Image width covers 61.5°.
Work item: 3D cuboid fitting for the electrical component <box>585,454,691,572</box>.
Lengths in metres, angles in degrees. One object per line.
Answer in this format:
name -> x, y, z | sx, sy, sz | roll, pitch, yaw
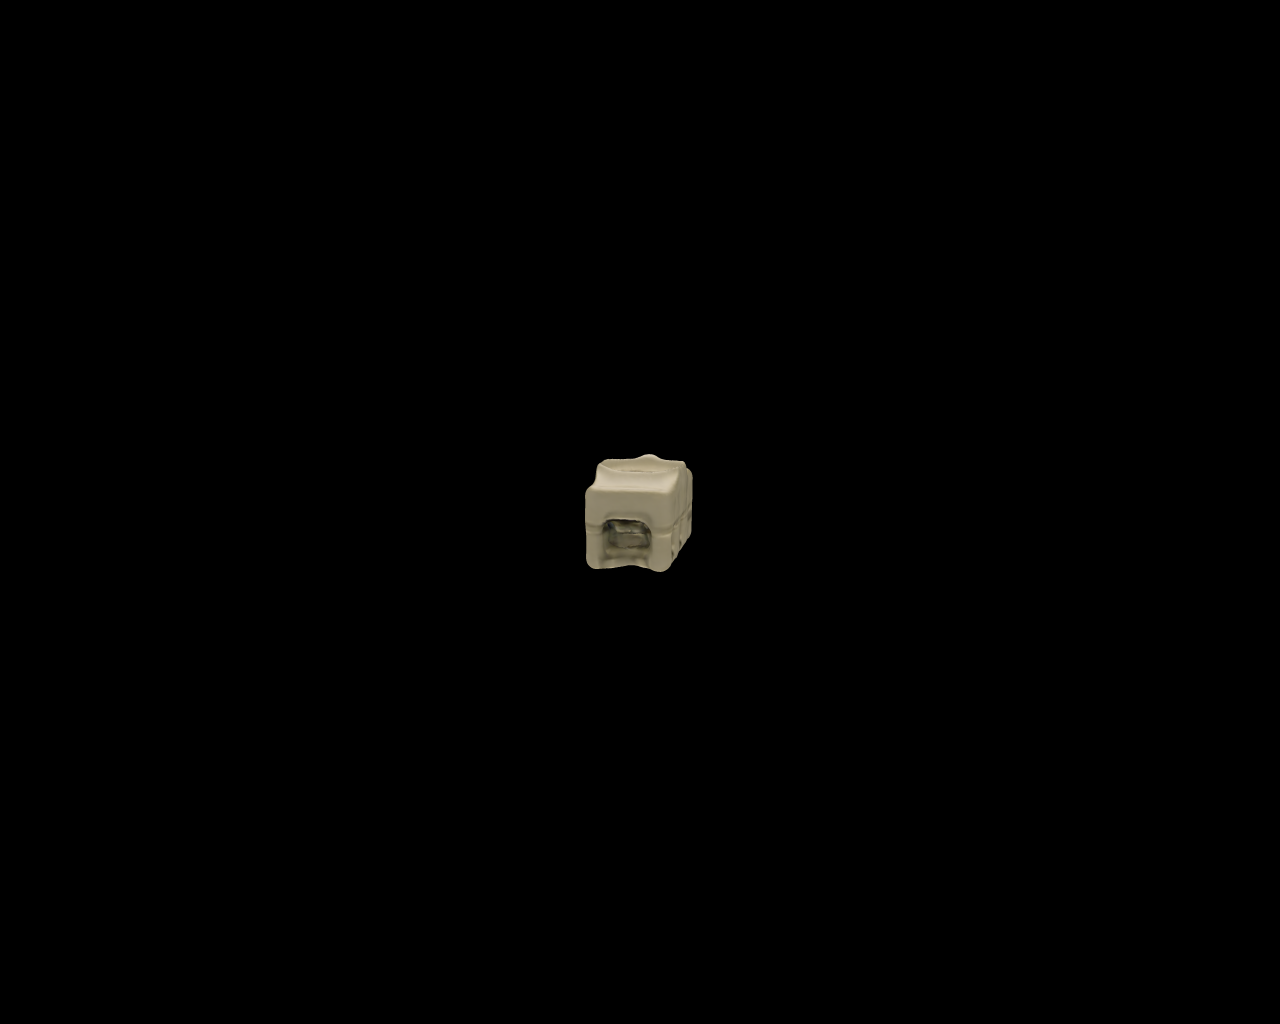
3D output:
electrical component -> 0.001, -0.003, 0.650 | 0.050, 0.055, 0.089 | 2, 12, 11
